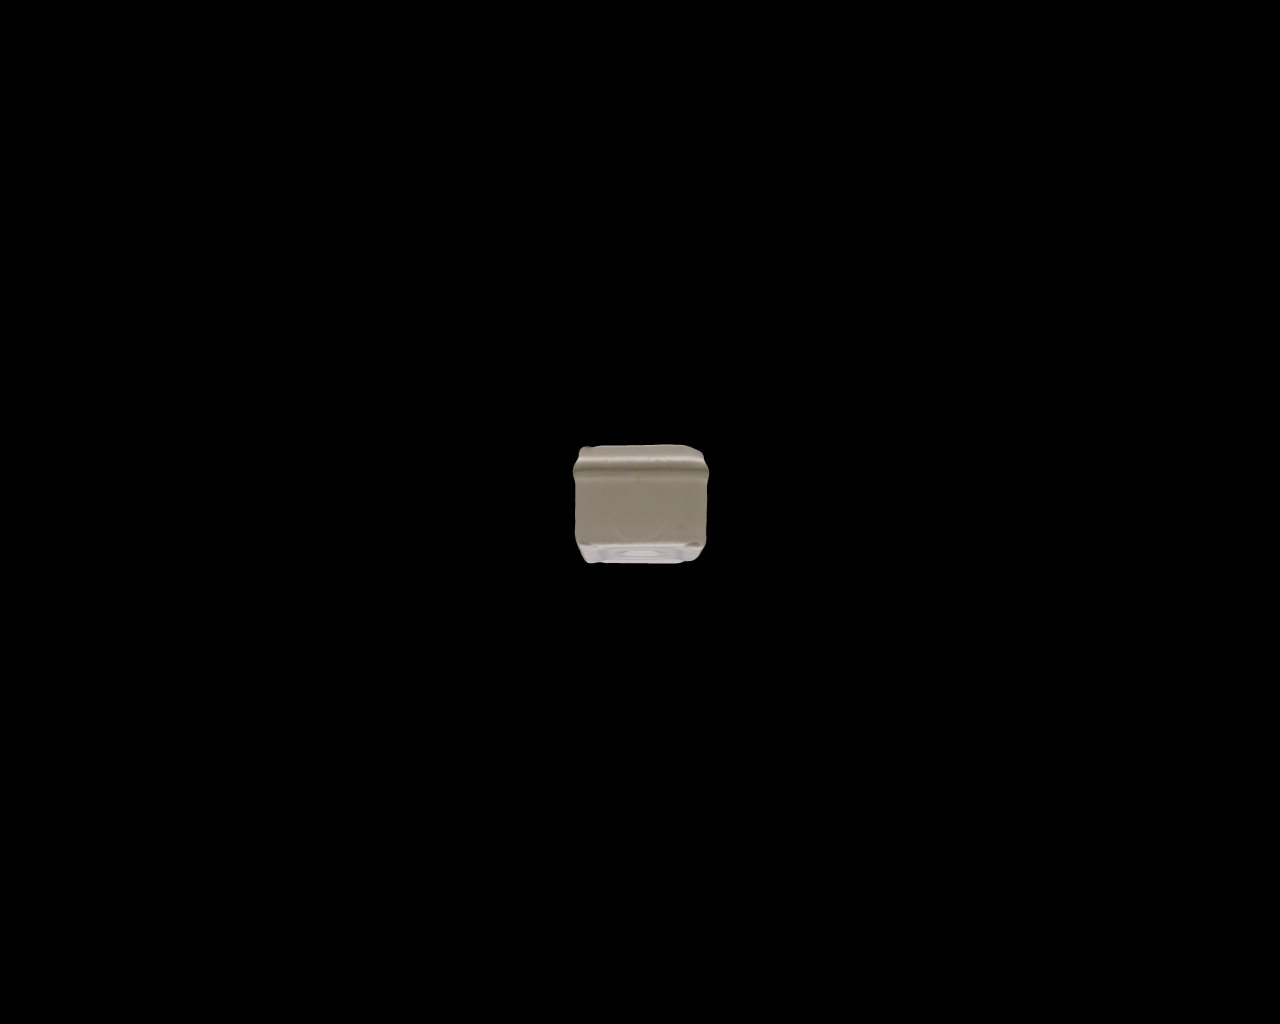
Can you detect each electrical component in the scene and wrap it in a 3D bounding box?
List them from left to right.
[{"bbox_3d":[0.001,-0.003,0.650,0.078,0.057,0.113,0,-9,0],"label":"electrical component"}]
